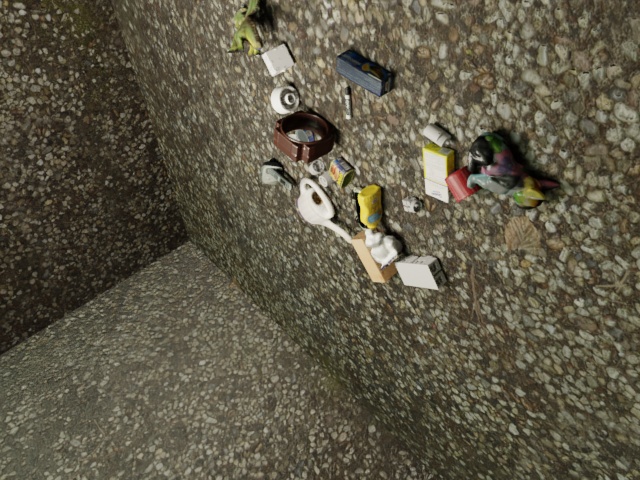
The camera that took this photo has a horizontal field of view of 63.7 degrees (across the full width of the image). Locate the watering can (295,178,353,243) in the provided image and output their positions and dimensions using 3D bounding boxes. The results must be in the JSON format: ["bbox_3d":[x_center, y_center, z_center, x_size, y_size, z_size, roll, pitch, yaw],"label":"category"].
[{"bbox_3d":[0.007,-0.114,2.263,0.105,0.347,0.222,-34,2,-26],"label":"watering can"}]

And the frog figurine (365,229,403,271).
[{"bbox_3d":[0.239,0.019,2.002,0.124,0.160,0.135,-33,-10,-30],"label":"frog figurine"}]

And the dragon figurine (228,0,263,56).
[{"bbox_3d":[-0.249,-0.788,1.853,0.122,0.241,0.414,3,13,-26],"label":"dragon figurine"}]
